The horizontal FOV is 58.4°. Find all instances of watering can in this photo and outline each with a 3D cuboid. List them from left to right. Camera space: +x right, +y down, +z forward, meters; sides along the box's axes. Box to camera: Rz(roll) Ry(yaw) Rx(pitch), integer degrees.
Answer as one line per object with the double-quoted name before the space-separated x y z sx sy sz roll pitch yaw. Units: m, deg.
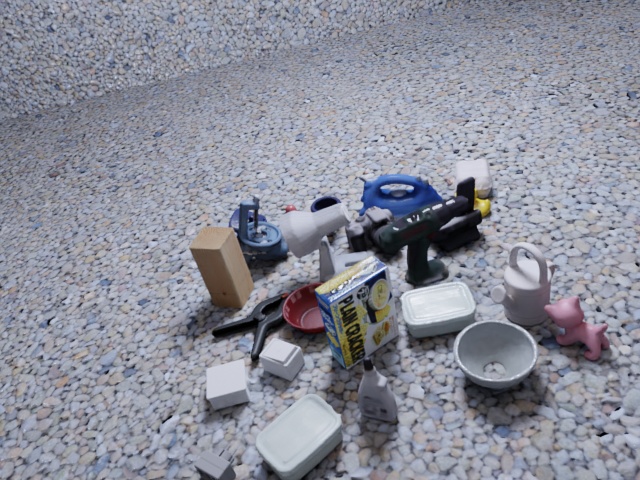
"watering can" 0.452 0.093 1.258 0.100 0.194 0.173 16 46 33

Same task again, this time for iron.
"iron" 0.237 -0.138 1.668 0.258 0.142 0.118 -5 38 11

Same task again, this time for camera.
"camera" 0.156 -0.020 1.575 0.143 0.101 0.136 -22 38 -11

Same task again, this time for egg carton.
"egg carton" 0.457 -0.185 1.719 0.107 0.069 0.150 -4 38 12

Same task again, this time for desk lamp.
"desk lamp" 0.014 0.005 1.494 0.203 0.214 0.118 -10 37 5

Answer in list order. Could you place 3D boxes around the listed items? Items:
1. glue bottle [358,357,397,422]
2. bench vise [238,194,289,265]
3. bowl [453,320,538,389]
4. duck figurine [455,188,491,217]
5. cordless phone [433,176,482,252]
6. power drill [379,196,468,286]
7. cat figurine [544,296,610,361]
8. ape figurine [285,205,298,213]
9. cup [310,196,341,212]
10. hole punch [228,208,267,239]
"glue bottle" 0.106 0.291 1.130 0.078 0.173 0.037 7 42 25
"bench vise" -0.202 -0.015 1.582 0.208 0.220 0.121 -25 38 -14
"bowl" 0.362 0.249 1.186 0.167 0.075 0.167 -9 37 7
"duck figurine" 0.429 -0.112 1.621 0.104 0.086 0.077 2 40 20
"cordless phone" 0.354 -0.076 1.515 0.148 0.185 0.093 -26 39 -16
"power drill" 0.263 0.005 1.419 0.229 0.209 0.075 -18 37 -5
"cat figurine" 0.536 0.172 1.194 0.067 0.118 0.127 -38 43 -28
"ape figurine" -0.079 -0.068 1.718 0.078 0.092 0.076 -20 37 -8
"cup" 0.029 -0.061 1.673 0.092 0.095 0.117 -22 38 -11
"hole punch" -0.213 -0.042 1.729 0.101 0.091 0.108 -3 38 13
